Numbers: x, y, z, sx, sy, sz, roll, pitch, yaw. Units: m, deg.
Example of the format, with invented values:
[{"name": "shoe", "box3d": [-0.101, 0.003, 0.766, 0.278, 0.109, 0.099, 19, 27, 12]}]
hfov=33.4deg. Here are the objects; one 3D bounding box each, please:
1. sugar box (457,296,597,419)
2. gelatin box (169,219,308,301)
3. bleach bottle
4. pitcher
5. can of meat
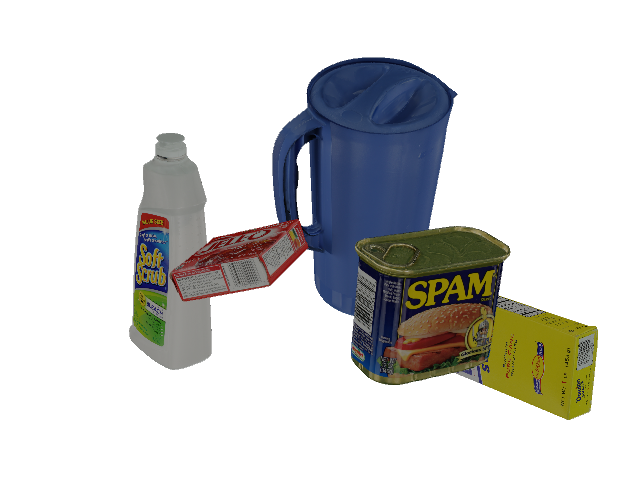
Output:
[{"name": "sugar box", "box3d": [0.203, 0.114, 1.121, 0.048, 0.093, 0.177, -11, 19, -42]}, {"name": "gelatin box", "box3d": [-0.065, 0.015, 0.854, 0.089, 0.030, 0.073, -11, 18, 30]}, {"name": "bleach bottle", "box3d": [-0.159, 0.006, 1.123, 0.067, 0.251, 0.103, -18, 33, -35]}, {"name": "pitcher", "box3d": [0.041, -0.042, 1.033, 0.149, 0.243, 0.145, 10, 39, 10]}, {"name": "can of meat", "box3d": [0.071, 0.043, 0.711, 0.101, 0.084, 0.058, -8, 25, -28]}]
